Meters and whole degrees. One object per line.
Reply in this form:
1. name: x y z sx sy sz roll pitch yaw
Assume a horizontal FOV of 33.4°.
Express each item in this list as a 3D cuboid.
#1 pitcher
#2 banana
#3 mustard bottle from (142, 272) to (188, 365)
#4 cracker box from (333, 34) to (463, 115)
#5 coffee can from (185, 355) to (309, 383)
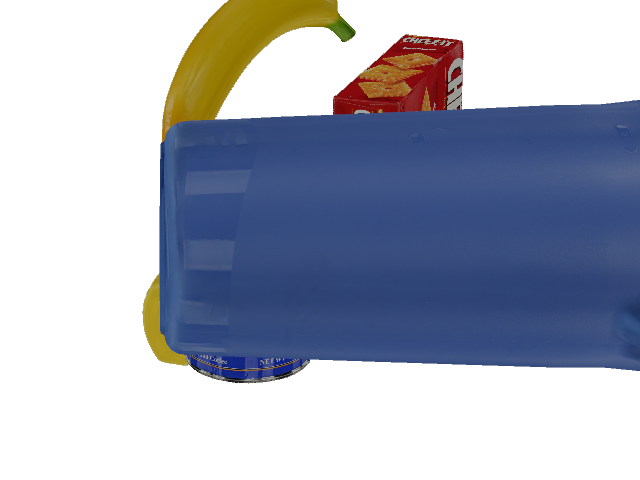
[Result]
1. pitcher: 0.045 -0.008 0.515 0.242 0.145 0.149 0 -7 -8
2. banana: -0.042 -0.127 0.696 0.037 0.069 0.197 -11 24 49
3. mustard bottle: -0.118 0.036 1.088 0.058 0.096 0.191 6 31 14
4. cracker box: 0.080 -0.092 1.036 0.072 0.164 0.213 10 28 20
5. coffee can: -0.057 0.027 0.844 0.103 0.140 0.103 1 19 -1
